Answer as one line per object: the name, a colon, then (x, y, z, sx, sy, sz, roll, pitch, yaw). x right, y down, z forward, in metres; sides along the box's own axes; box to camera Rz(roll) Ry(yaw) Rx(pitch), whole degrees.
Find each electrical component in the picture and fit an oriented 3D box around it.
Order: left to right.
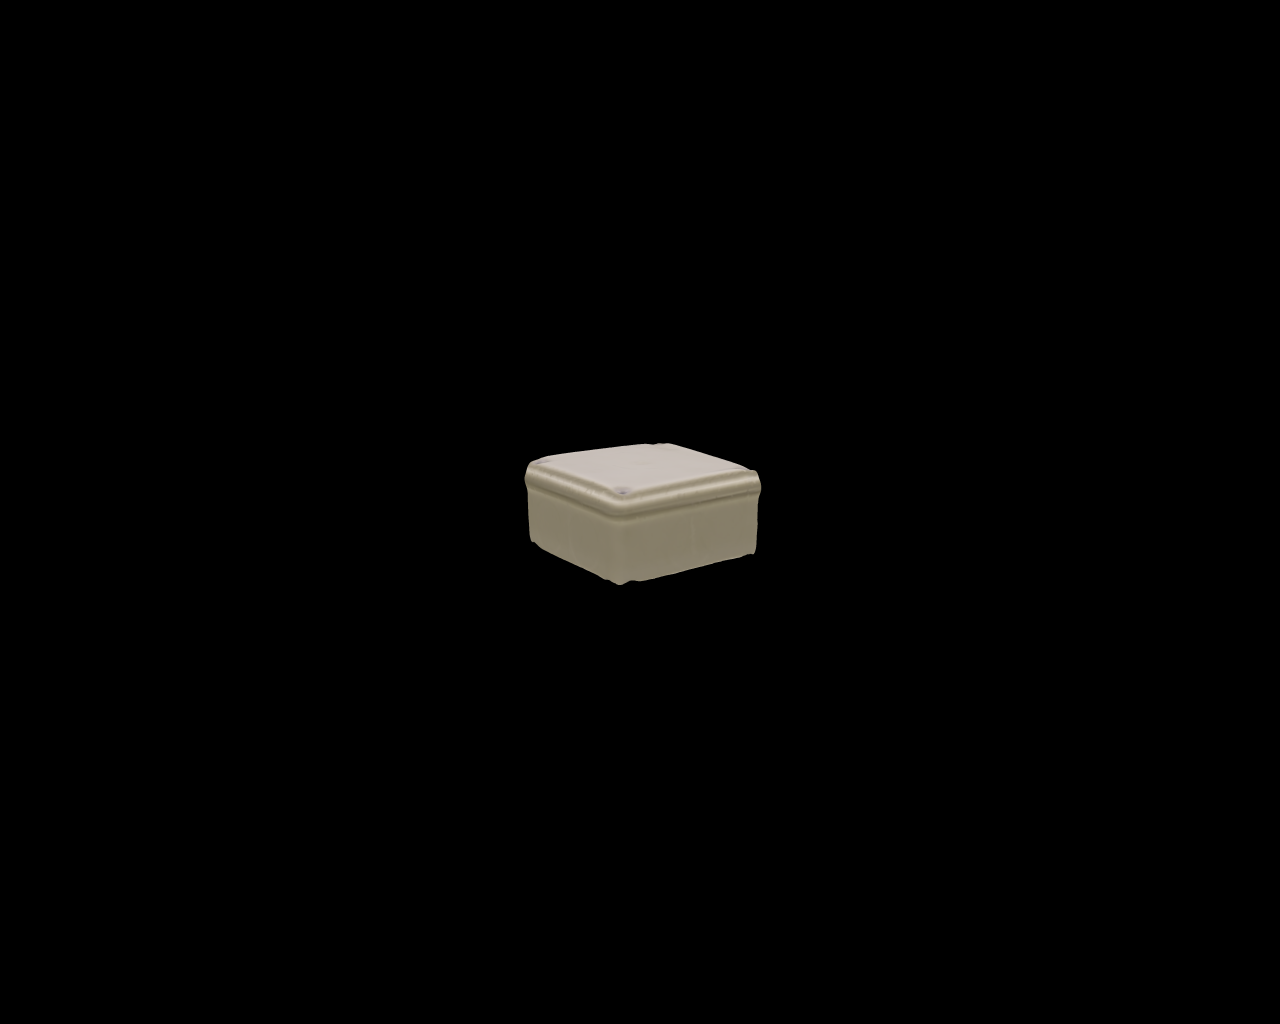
electrical component: (0.001, -0.003, 0.650, 0.109, 0.056, 0.109, -10, 18, -33)
